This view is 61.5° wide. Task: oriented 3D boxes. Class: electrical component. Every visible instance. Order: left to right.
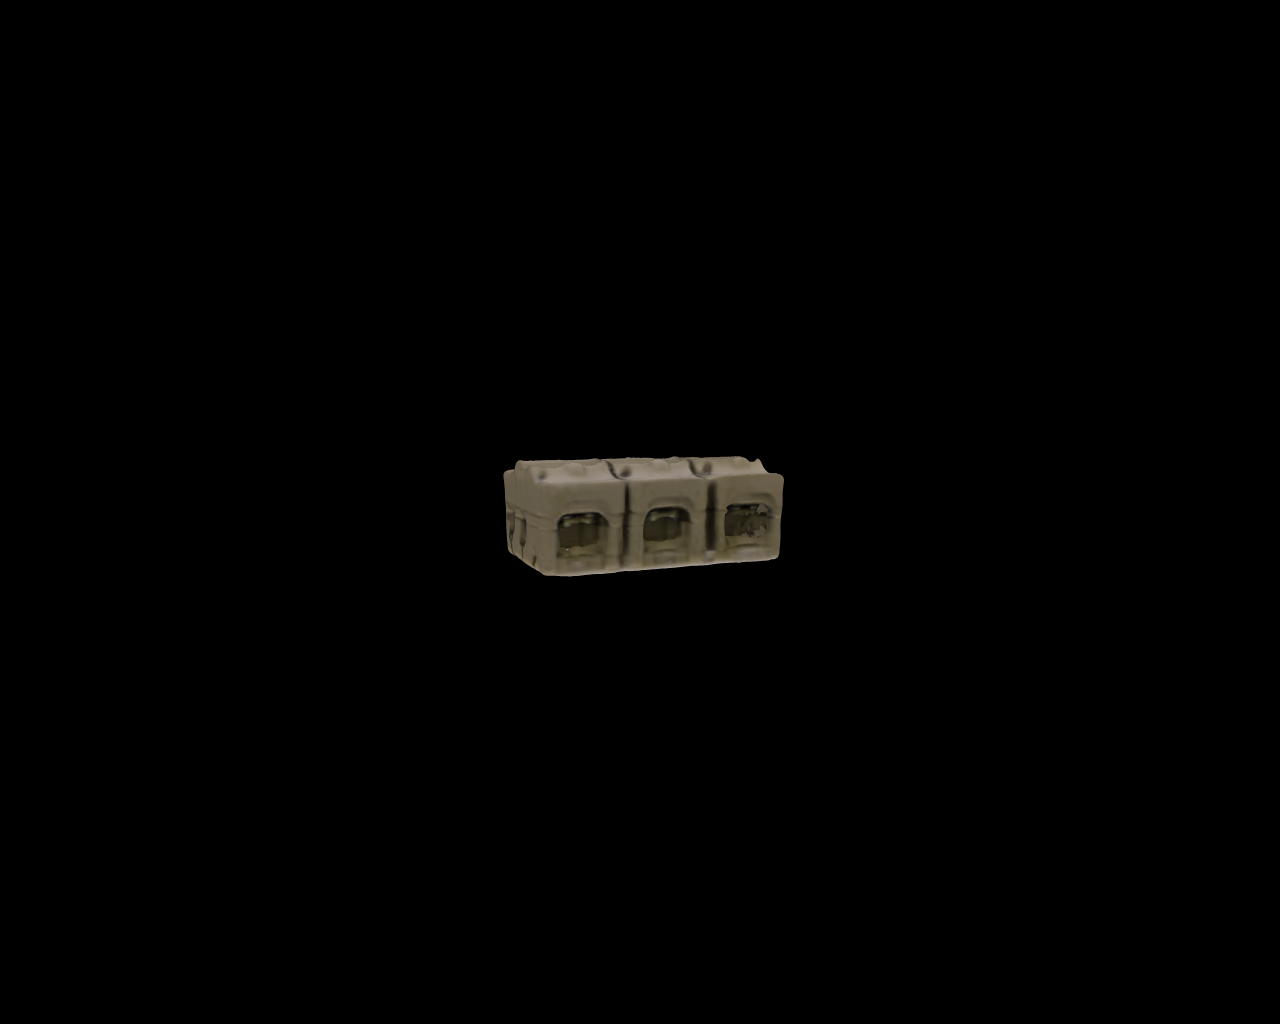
[{"bbox_3d":[0.001,-0.003,0.650,0.150,0.061,0.089,-3,8,-22],"label":"electrical component"}]
